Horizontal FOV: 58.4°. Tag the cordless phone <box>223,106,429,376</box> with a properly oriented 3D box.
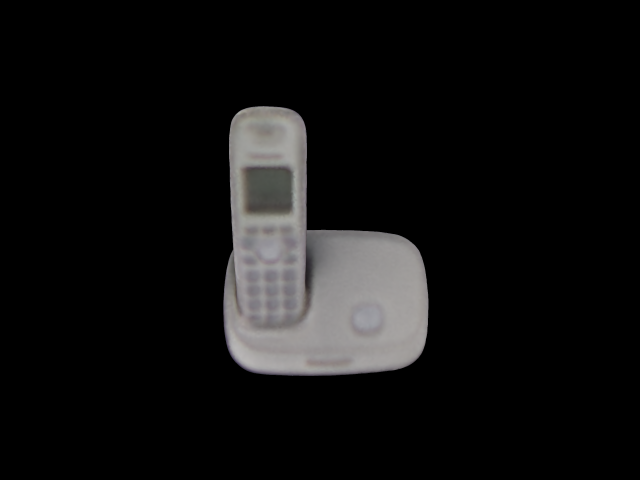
[{"bbox_3d":[0.004,0.001,0.400,0.147,0.185,0.094,-2,27,-3],"label":"cordless phone"}]
